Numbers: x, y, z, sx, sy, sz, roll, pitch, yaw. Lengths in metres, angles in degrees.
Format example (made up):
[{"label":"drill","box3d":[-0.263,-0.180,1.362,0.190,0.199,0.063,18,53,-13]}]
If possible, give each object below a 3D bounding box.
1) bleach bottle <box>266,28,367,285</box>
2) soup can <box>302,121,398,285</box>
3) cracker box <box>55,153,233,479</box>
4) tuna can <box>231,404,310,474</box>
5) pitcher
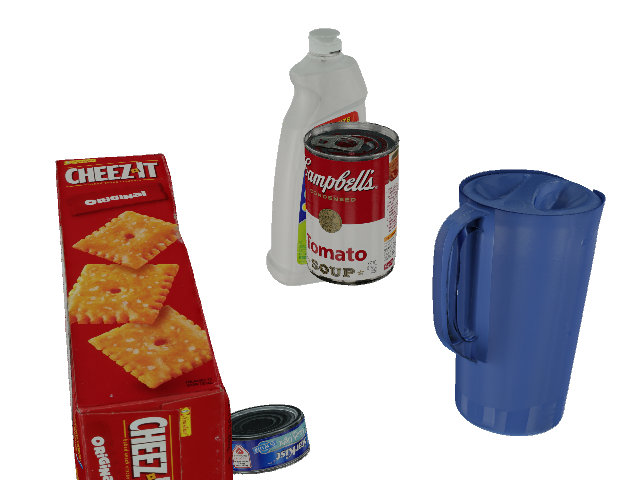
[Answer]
[{"label":"bleach bottle","box3d":[-0.004,-0.083,1.057,0.102,0.251,0.068,-10,29,-19]},{"label":"soup can","box3d":[0.022,-0.027,0.775,0.068,0.102,0.068,0,27,0]},{"label":"cracker box","box3d":[-0.096,0.075,0.570,0.072,0.164,0.214,-6,34,-12]},{"label":"tuna can","box3d":[-0.054,0.176,0.952,0.086,0.034,0.086,-9,10,1]},{"label":"pitcher","box3d":[0.182,0.062,1.020,0.149,0.243,0.145,5,21,8]}]
